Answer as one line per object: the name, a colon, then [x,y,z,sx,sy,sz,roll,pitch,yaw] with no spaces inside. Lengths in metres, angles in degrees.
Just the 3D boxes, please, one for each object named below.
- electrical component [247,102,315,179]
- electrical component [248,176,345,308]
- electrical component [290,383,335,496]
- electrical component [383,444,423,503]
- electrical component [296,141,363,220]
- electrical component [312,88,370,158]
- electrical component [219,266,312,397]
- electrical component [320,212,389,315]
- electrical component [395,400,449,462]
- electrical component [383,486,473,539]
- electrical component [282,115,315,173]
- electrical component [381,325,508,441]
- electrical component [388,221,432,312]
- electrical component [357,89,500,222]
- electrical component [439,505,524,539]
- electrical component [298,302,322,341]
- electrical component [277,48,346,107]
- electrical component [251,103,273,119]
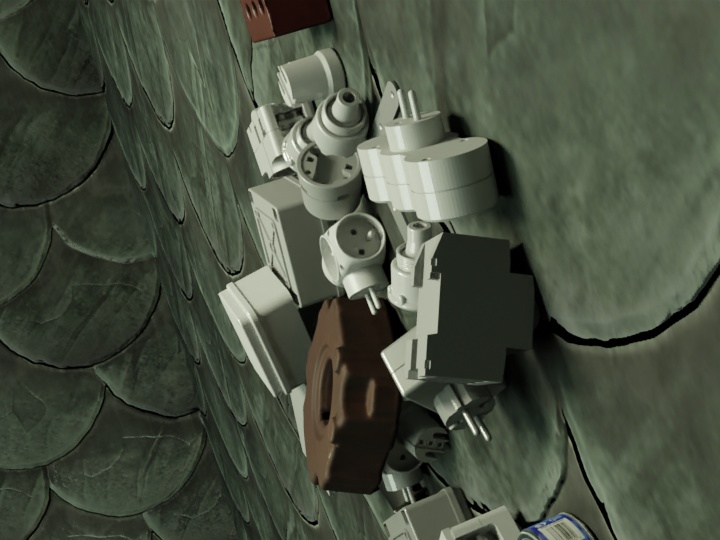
electrical component: [-0.069,-0.121,1.008,0.089,0.050,0.055,151,100,-74]
electrical component: [-0.063,-0.031,1.081,0.109,0.056,0.108,-144,39,-64]
electrical component: [-0.032,0.156,1.181,0.089,0.062,0.150,-132,28,-55]
electrical component: [0.036,0.183,1.014,0.077,0.044,0.079,166,86,-74]
electrical component: [-0.024,-0.075,0.906,0.047,0.055,0.055,87,158,-54]
electrical component: [-0.013,-0.118,0.838,0.062,0.043,0.043,112,137,-65]
electrical component: [-0.091,0.063,1.096,0.078,0.057,0.113,44,160,55]
electrical component: [0.000,0.000,0.924,0.077,0.044,0.079,120,130,-69]
electrical component: [0.050,0.140,0.928,0.046,0.040,0.040,36,142,55]
electrical component: [0.072,0.258,0.954,0.108,0.056,0.108,114,135,-68]
electrical component: [-0.039,-0.113,0.931,0.048,0.048,0.062,67,157,14]
electrical component: [0.066,0.082,0.721,0.083,0.047,0.075,33,-156,-54]
electrical component: [0.044,-0.004,0.777,0.048,0.048,0.062,-134,36,-57]
electrical component: [0.038,-0.080,0.689,0.138,0.052,0.073,-150,44,-68]
electrical component: [0.117,0.263,0.798,0.089,0.062,0.150,93,153,-53]
electrical component: [-0.039,0.058,1.123,0.055,0.045,0.045,-140,35,-61]
electrical component: [-0.040,-0.156,0.878,0.040,0.046,0.040,161,90,-74]
electrical component: [-0.086,-0.135,1.083,0.035,0.035,0.061,-141,33,-63]
